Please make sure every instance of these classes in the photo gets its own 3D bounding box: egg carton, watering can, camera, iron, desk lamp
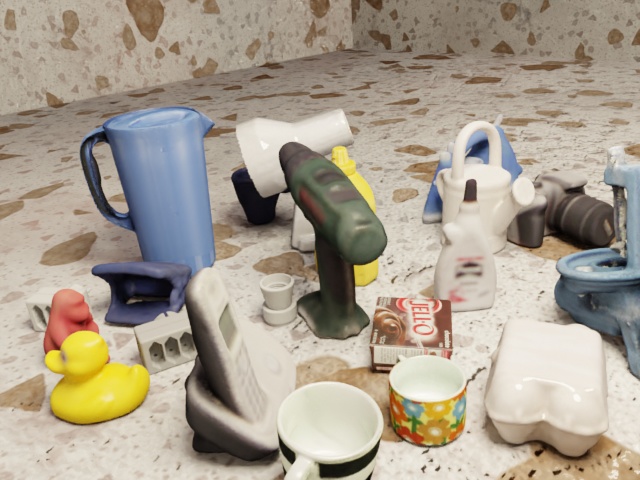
[{"bbox_3d":[0.218,0.133,0.552,0.107,0.069,0.150,6,27,21],"label":"egg carton"},{"bbox_3d":[0.241,-0.080,0.859,0.172,0.194,0.101,14,31,34],"label":"watering can"},{"bbox_3d":[0.373,-0.046,0.876,0.143,0.101,0.136,-14,27,-21],"label":"camera"},{"bbox_3d":[0.266,-0.134,1.033,0.118,0.141,0.259,19,33,40],"label":"iron"},{"bbox_3d":[-0.021,-0.097,0.910,0.203,0.214,0.118,-5,25,-1],"label":"desk lamp"}]

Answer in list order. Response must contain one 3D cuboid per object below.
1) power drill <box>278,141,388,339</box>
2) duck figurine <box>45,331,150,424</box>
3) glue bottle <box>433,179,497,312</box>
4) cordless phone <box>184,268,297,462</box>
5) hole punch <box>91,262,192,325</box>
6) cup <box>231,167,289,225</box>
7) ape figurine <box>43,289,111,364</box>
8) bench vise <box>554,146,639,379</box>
[{"bbox_3d":[0.006,0.003,0.699,0.076,0.209,0.228,-14,27,-21],"label":"power drill"},{"bbox_3d":[-0.234,0.135,0.596,0.104,0.086,0.077,-3,25,1],"label":"duck figurine"},{"bbox_3d":[0.181,0.007,0.706,0.078,0.173,0.037,-6,25,-4],"label":"glue bottle"},{"bbox_3d":[-0.078,0.096,0.540,0.094,0.185,0.147,-2,25,4],"label":"cordless phone"},{"bbox_3d":[-0.234,0.054,0.765,0.108,0.091,0.101,1,26,11],"label":"hole punch"},{"bbox_3d":[-0.095,-0.076,1.019,0.117,0.095,0.092,6,27,21],"label":"cup"},{"bbox_3d":[-0.289,0.100,0.672,0.076,0.092,0.078,-3,25,2],"label":"ape figurine"},{"bbox_3d":[0.344,0.022,0.594,0.122,0.220,0.206,-21,30,-31],"label":"bench vise"}]
